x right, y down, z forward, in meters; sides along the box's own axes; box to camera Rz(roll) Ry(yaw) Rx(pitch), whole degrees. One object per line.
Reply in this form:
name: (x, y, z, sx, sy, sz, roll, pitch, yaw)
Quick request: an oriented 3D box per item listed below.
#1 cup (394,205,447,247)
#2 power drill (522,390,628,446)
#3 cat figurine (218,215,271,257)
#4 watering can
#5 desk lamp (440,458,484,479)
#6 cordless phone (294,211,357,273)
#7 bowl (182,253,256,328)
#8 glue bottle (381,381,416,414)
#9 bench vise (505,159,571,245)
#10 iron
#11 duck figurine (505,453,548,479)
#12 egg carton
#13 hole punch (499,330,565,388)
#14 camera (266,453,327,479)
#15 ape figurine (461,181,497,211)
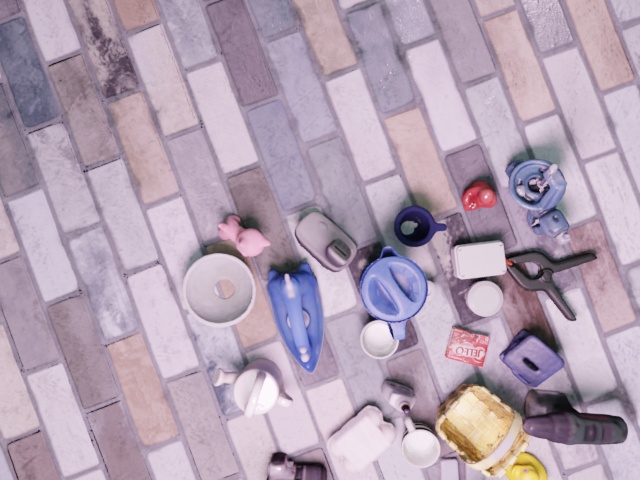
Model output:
cup: (0.222, -0.029, 1.299, 0.117, 0.095, 0.092, 0, 89, 0)
power drill: (0.520, 0.388, 1.235, 0.229, 0.208, 0.076, 5, 89, 0)
cat figurine: (-0.174, -0.005, 1.288, 0.128, 0.117, 0.067, 31, 89, 1)
watering can: (-0.145, 0.327, 1.244, 0.173, 0.194, 0.101, 0, 89, 0)
desk lamp: (0.325, 0.605, 1.229, 0.118, 0.213, 0.203, -4, 89, 0)
cordless phone: (0.012, 0.004, 1.254, 0.147, 0.185, 0.094, 39, 89, 1)
bowl: (-0.225, 0.113, 1.308, 0.167, 0.074, 0.167, 0, 89, 0)
glue bottle: (0.178, 0.352, 1.254, 0.078, 0.173, 0.037, 21, 89, 1)
bench vise: (0.501, -0.096, 1.237, 0.207, 0.219, 0.121, 44, 90, 1)
iron: (-0.046, 0.184, 1.273, 0.118, 0.141, 0.258, -13, 89, 0)
duck figurine: (0.469, 0.531, 1.293, 0.104, 0.086, 0.077, 23, 89, 1)
egg carton: (0.096, 0.455, 1.304, 0.150, 0.069, 0.107, -42, 89, 0)
hole punch: (0.478, 0.274, 1.295, 0.108, 0.091, 0.101, 41, 89, 1)
camera: (-0.052, 0.564, 1.287, 0.137, 0.101, 0.143, -1, 89, 0)
ape figurine: (0.368, -0.098, 1.301, 0.078, 0.092, 0.076, 25, 89, 1)
